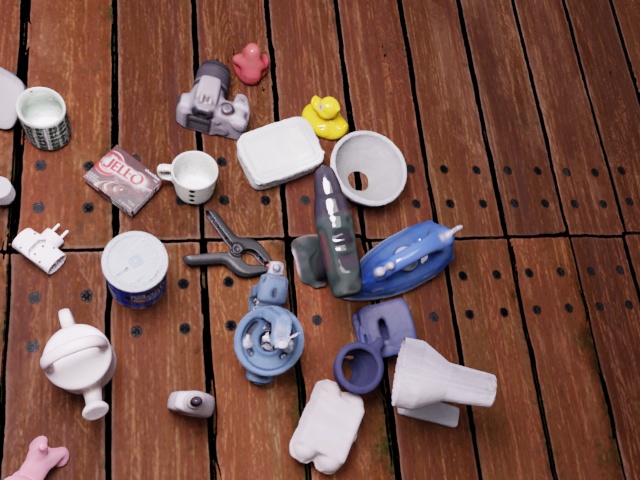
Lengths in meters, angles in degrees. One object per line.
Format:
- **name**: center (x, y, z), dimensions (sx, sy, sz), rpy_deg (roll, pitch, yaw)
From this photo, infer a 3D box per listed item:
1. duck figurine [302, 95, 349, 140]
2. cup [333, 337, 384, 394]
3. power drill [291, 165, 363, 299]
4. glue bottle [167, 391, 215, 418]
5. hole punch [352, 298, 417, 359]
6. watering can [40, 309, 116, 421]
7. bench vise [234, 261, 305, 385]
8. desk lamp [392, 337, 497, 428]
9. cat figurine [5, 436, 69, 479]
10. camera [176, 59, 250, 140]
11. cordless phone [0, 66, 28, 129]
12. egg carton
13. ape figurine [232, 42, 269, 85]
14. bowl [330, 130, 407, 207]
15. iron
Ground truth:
- **duck figurine**: center (0.018, -0.266, 1.212), dimensions (0.104, 0.086, 0.077), rpy_deg (32, 67, -4)
- **cup**: center (0.068, 0.230, 1.059), dimensions (0.091, 0.095, 0.118), rpy_deg (42, 66, 1)
- **power drill**: center (0.010, 0.004, 1.054), dimensions (0.076, 0.208, 0.229), rpy_deg (-12, 76, -19)
- **glue bottle**: center (-0.205, 0.264, 0.925), dimensions (0.078, 0.173, 0.037), rpy_deg (12, 69, -12)
- **hole punch**: center (0.123, 0.175, 1.095), dimensions (0.101, 0.091, 0.108), rpy_deg (-9, 75, -19)
- **watering can**: center (-0.370, 0.189, 0.890), dimensions (0.173, 0.194, 0.101), rpy_deg (46, 66, 2)
- **bench vise**: center (-0.091, 0.133, 0.976), dimensions (0.122, 0.219, 0.207), rpy_deg (-9, 75, -18)
- **desk lamp**: center (0.204, 0.259, 1.024), dimensions (0.203, 0.213, 0.118), rpy_deg (17, 68, -10)
- **cat figurine**: center (-0.439, 0.363, 0.854), dimensions (0.067, 0.117, 0.128), rpy_deg (27, 67, -6)
- **camera**: center (-0.205, -0.290, 1.147), dimensions (0.143, 0.100, 0.137), rpy_deg (13, 69, -12)
- **cordless phone**: center (-0.590, -0.286, 0.987), dimensions (0.148, 0.185, 0.094), rpy_deg (24, 67, -7)
- **egg carton**: center (0.014, 0.333, 1.023), dimensions (0.107, 0.069, 0.150), rpy_deg (27, 67, -6)
- **ape figurine**: center (-0.143, -0.376, 1.198), dimensions (0.078, 0.092, 0.076), rpy_deg (12, 69, -12)
- **bowl**: center (0.093, -0.139, 1.198), dimensions (0.168, 0.074, 0.167), rpy_deg (5, 71, -15)
- **iron**: center (0.162, 0.041, 1.123), dimensions (0.259, 0.141, 0.118), rpy_deg (-28, 81, -22)
